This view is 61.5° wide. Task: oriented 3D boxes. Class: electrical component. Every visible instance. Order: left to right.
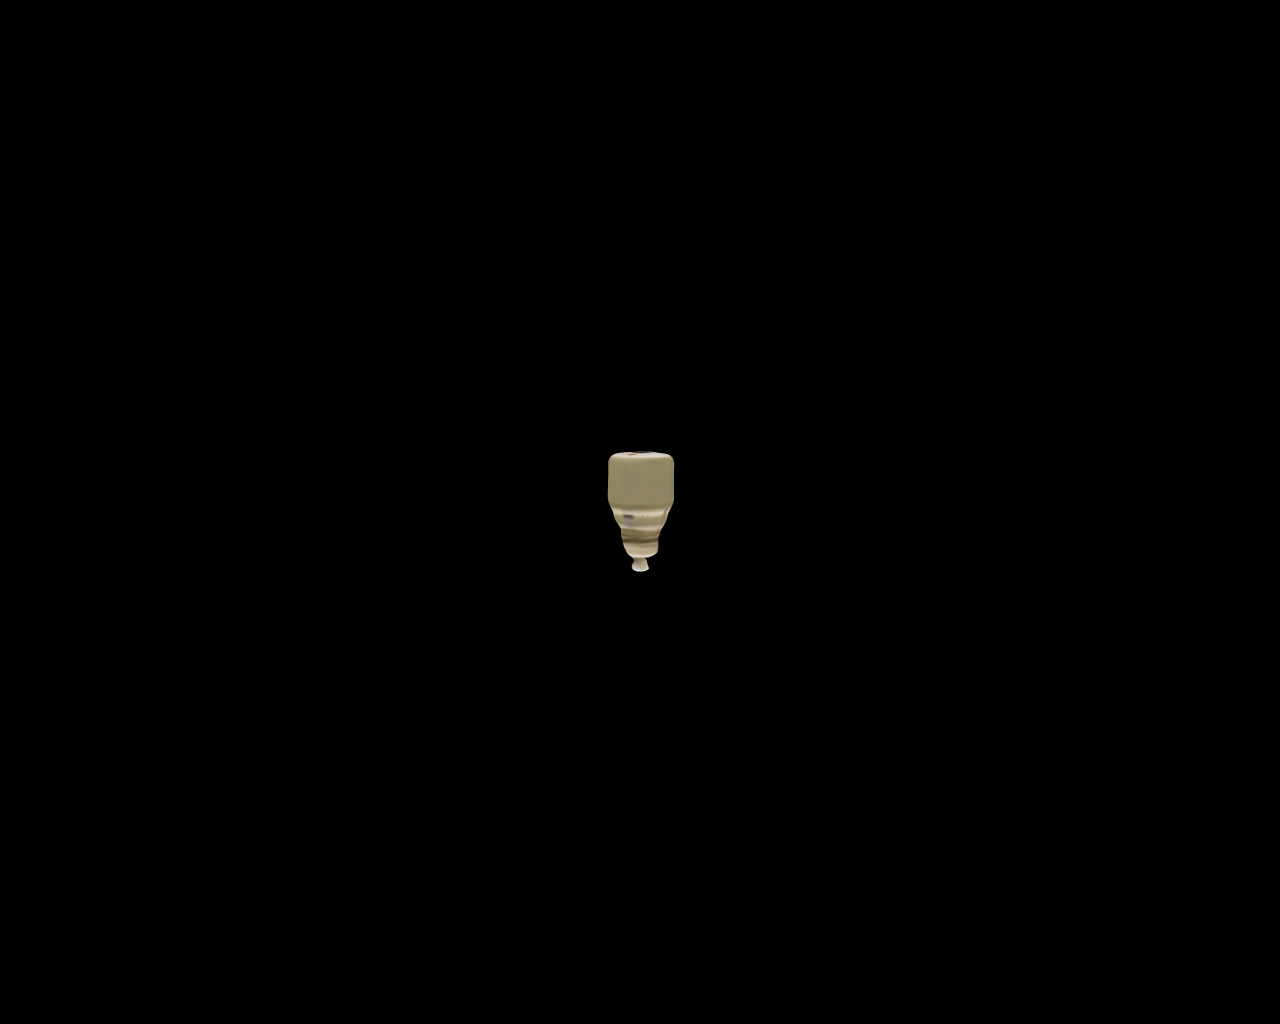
[{"bbox_3d":[0.001,-0.003,0.650,0.040,0.078,0.040,0,8,0],"label":"electrical component"}]
